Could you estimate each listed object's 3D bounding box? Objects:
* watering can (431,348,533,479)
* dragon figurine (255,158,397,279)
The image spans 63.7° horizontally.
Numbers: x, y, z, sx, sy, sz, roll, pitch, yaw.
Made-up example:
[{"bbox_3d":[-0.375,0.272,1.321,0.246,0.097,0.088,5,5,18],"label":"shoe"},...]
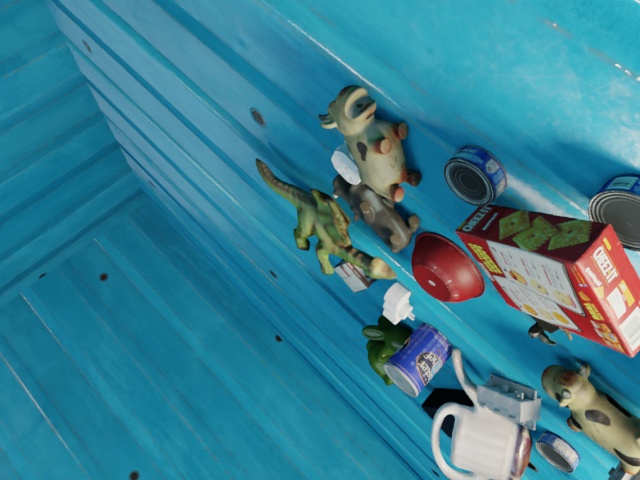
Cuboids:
[{"bbox_3d":[0.377,0.432,1.196,0.225,0.343,0.105,11,-162,21],"label":"watering can"},{"bbox_3d":[0.003,-0.056,1.109,0.411,0.123,0.240,46,161,1],"label":"dragon figurine"}]
